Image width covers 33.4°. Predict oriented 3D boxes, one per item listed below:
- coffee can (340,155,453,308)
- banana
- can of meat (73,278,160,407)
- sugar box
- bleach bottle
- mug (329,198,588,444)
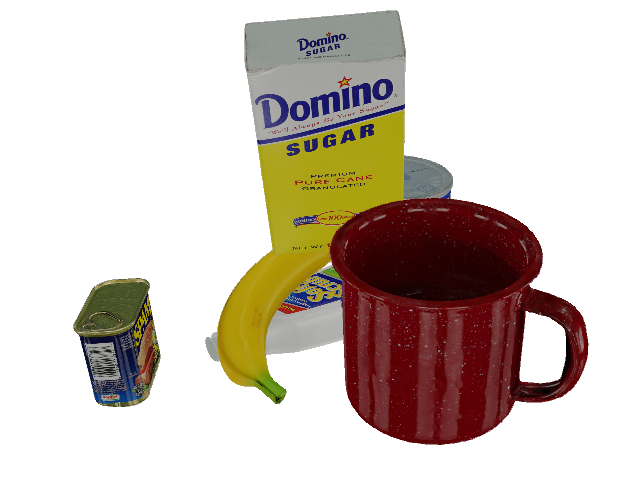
[{"bbox_3d":[0.072,0.000,1.037,0.103,0.140,0.103,1,27,-1],"label":"coffee can"},{"bbox_3d":[-0.037,0.050,0.835,0.069,0.037,0.197,20,42,1],"label":"banana"},{"bbox_3d":[-0.188,0.096,1.006,0.057,0.084,0.102,-4,25,5],"label":"can of meat"},{"bbox_3d":[0.006,-0.061,0.674,0.093,0.048,0.176,-5,-36,1],"label":"sugar box"},{"bbox_3d":[-0.009,0.083,1.204,0.250,0.068,0.103,-20,36,-28],"label":"bleach bottle"},{"bbox_3d":[0.062,0.040,0.482,0.117,0.081,0.093,12,33,22],"label":"mug"}]
